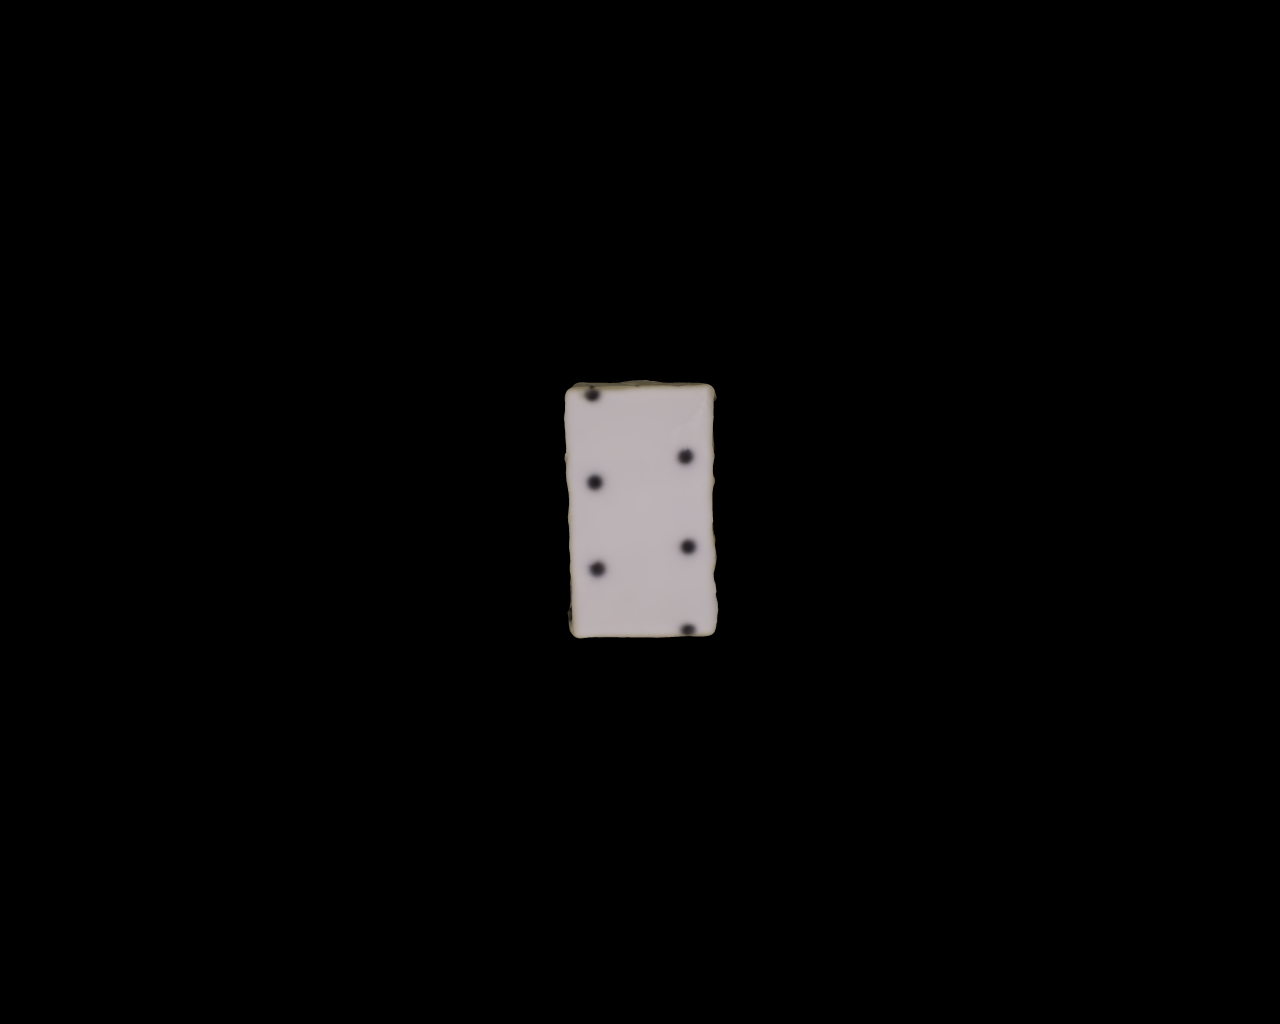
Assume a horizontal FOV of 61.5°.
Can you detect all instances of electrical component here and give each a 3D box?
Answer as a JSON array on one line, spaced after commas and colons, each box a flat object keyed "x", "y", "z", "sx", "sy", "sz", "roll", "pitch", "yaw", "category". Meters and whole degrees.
[{"x": 0.001, "y": -0.003, "z": 0.650, "sx": 0.089, "sy": 0.150, "sz": 0.062, "roll": 0, "pitch": 8, "yaw": 0, "category": "electrical component"}]
